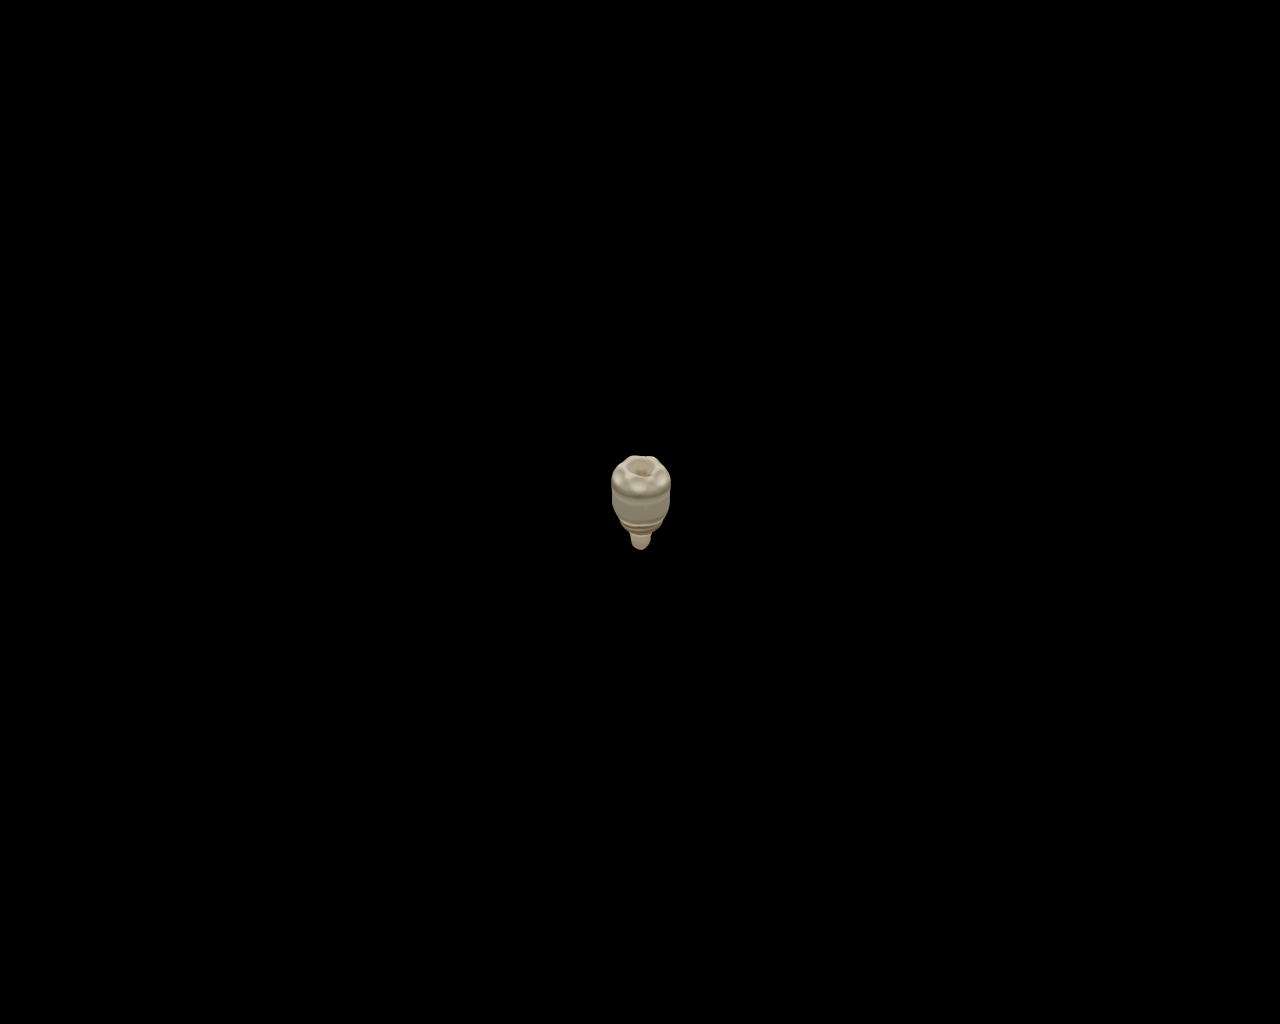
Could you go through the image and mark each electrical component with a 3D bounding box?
[{"bbox_3d":[0.001,-0.003,0.650,0.035,0.061,0.035,0,34,0],"label":"electrical component"}]
